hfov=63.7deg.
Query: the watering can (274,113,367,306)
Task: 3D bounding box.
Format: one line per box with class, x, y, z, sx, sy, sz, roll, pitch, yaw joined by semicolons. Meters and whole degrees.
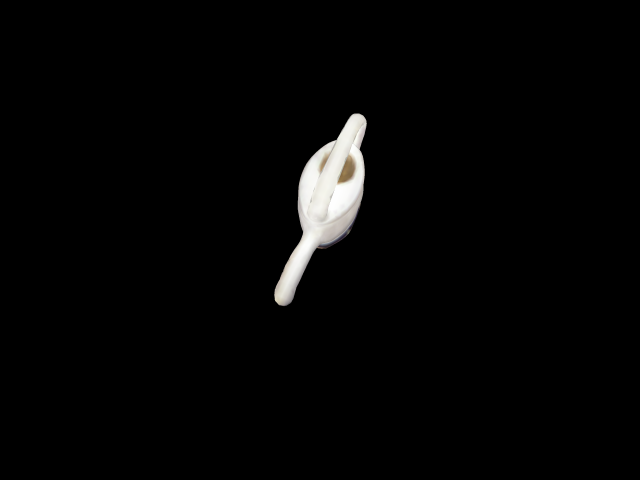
watering can;0.003;-0.043;0.850;0.104;0.352;0.221;21;-17;6
